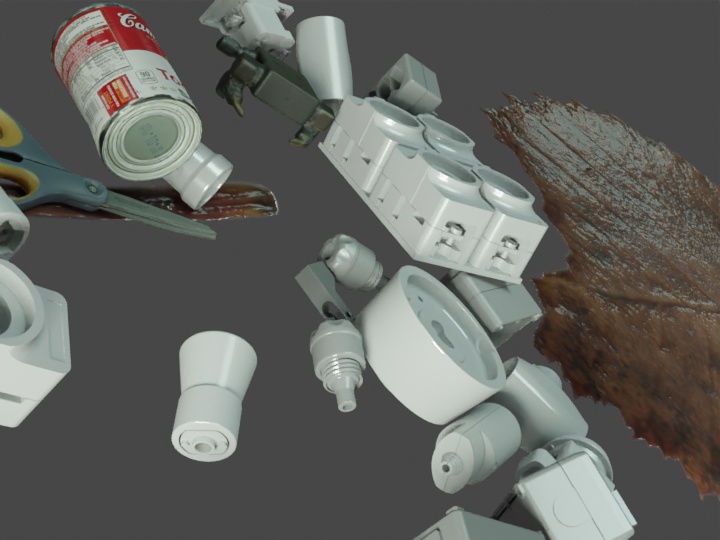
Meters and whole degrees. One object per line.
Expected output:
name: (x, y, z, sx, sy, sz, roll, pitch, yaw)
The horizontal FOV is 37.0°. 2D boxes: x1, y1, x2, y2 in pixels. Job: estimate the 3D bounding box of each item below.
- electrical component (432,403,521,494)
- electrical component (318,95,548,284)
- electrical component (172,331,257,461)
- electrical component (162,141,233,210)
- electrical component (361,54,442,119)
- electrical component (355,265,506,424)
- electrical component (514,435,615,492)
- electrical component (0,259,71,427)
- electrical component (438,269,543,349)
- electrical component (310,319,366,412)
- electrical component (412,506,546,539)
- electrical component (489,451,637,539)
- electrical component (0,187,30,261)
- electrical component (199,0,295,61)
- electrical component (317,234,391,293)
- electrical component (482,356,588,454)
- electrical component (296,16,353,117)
electrical component: (0.075, 0.122, 0.735, 0.043, 0.043, 0.081, 53, 29, 10)
electrical component: (0.057, -0.072, 0.863, 0.105, 0.060, 0.186, 12, 25, -34)
electrical component: (-0.082, 0.071, 0.591, 0.044, 0.044, 0.065, 32, 37, -25)
electrical component: (-0.115, -0.070, 0.723, 0.046, 0.040, 0.040, 41, 29, -1)
electrical component: (0.044, -0.137, 0.975, 0.076, 0.083, 0.047, 30, 33, -28)
electrical component: (0.043, 0.057, 0.749, 0.108, 0.060, 0.108, 42, 20, -19)
electrical component: (0.152, 0.156, 0.782, 0.078, 0.058, 0.057, 47, 31, -2)
electrical component: (-0.183, 0.028, 0.491, 0.089, 0.056, 0.050, 22, 37, -38)
electrical component: (0.094, 0.032, 0.854, 0.061, 0.062, 0.096, 56, 30, 15)
electrical component: (-0.013, 0.064, 0.699, 0.035, 0.035, 0.061, 24, 38, -36)
electrical component: (0.065, 0.184, 0.624, 0.096, 0.062, 0.061, 24, 36, -36)
electrical component: (0.132, 0.168, 0.708, 0.061, 0.096, 0.061, -21, 66, -18)
electrical component: (-0.202, -0.027, 0.537, 0.047, 0.055, 0.055, 51, 29, 14)
electrical component: (-0.092, -0.210, 0.927, 0.081, 0.042, 0.063, 2, 54, -52)
electrical component: (0.000, 0.000, 0.795, 0.061, 0.035, 0.035, 31, 32, -31)
electrical component: (0.138, 0.101, 0.844, 0.077, 0.044, 0.079, 44, 29, -7)
electrical component: (-0.028, -0.173, 0.953, 0.079, 0.043, 0.077, 57, 26, -76)
